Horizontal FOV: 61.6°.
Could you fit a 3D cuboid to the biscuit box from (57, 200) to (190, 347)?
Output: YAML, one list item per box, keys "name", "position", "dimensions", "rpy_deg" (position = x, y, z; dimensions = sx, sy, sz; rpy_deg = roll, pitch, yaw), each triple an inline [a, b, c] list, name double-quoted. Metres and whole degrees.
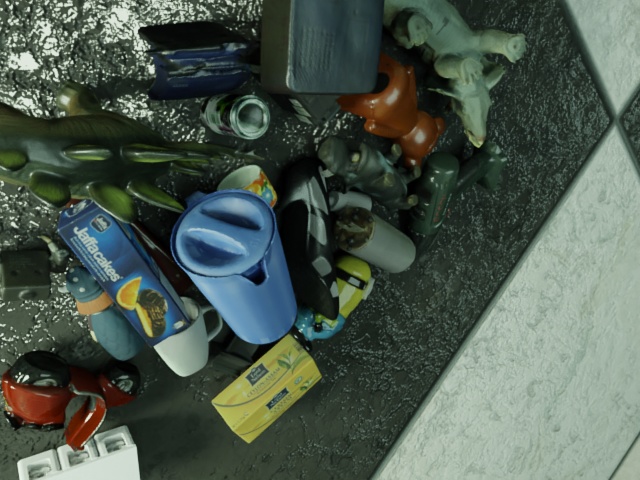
- name: "biscuit box"
  position: [-0.241, 0.039, 0.671]
  dimensions: [0.063, 0.059, 0.202]
  rpy_deg: [-31, 121, -8]

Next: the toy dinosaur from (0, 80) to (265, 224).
- name: "toy dinosaur"
  position: [-0.234, -0.094, 0.596]
  dimensions: [0.471, 0.199, 0.105]
  rpy_deg: [-31, 144, -60]

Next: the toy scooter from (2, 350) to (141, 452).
- name: "toy scooter"
  position: [-0.347, 0.227, 0.732]
  dimensions: [0.183, 0.075, 0.135]
  rpy_deg: [21, 97, -43]

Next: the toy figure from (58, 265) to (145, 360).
- name: "toy figure"
  position: [-0.292, 0.094, 0.724]
  dimensions: [0.064, 0.058, 0.154]
  rpy_deg: [-35, 120, -26]

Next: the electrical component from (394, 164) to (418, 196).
- name: "electrical component"
  position: [0.145, -0.107, 0.961]
  dimensions: [0.063, 0.021, 0.094]
  rpy_deg: [22, 96, -38]

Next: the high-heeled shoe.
- name: "high-heeled shoe"
  position: [-0.002, -0.003, 0.857]
  dimensions: [0.145, 0.086, 0.248]
  rpy_deg: [-50, 127, -38]

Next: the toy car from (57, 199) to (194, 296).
- name: "toy car"
  position: [-0.249, 0.004, 0.716]
  dimensions: [0.089, 0.053, 0.202]
  rpy_deg: [-43, 124, -5]

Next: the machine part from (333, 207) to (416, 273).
- name: "machine part"
  position: [0.096, 0.003, 0.915]
  dimensions: [0.243, 0.079, 0.079]
  rpy_deg: [25, 94, -55]

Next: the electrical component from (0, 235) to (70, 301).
- name: "electrical component"
  position: [-0.359, 0.031, 0.647]
  dimensions: [0.102, 0.078, 0.045]
  rpy_deg: [6, 131, -30]

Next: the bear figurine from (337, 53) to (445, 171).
- name: "bear figurine"
  position: [0.115, -0.205, 0.859]
  dimensions: [0.120, 0.132, 0.195]
  rpy_deg: [-57, 147, 0]

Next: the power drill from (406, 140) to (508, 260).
- name: "power drill"
  position: [0.243, -0.084, 0.995]
  dimensions: [0.207, 0.086, 0.231]
  rpy_deg: [-28, 143, -20]

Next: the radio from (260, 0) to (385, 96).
- name: "radio"
  position: [0.006, -0.284, 0.623]
  dimensions: [0.131, 0.073, 0.229]
  rpy_deg: [-5, 107, -33]

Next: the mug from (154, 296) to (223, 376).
- name: "mug"
  position: [-0.197, 0.143, 0.802]
  dimensions: [0.109, 0.081, 0.107]
  rpy_deg: [-30, 134, -29]

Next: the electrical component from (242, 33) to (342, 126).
- name: "electrical component"
  position: [-0.034, -0.216, 0.733]
  dimensions: [0.058, 0.115, 0.134]
  rpy_deg: [-50, 128, -3]

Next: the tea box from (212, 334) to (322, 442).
- name: "tea box"
  position: [-0.085, 0.250, 0.906]
  dimensions: [0.169, 0.068, 0.098]
  rpy_deg: [-40, 150, -13]

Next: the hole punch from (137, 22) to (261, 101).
- name: "hole punch"
  position: [-0.153, -0.210, 0.659]
  dimensions: [0.142, 0.116, 0.092]
  rpy_deg: [-14, 125, -29]

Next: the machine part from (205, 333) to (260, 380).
- name: "machine part"
  position: [-0.125, 0.161, 0.879]
  dimensions: [0.084, 0.039, 0.139]
  rpy_deg: [37, 88, -34]

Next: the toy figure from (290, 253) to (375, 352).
- name: "toy figure"
  position: [0.020, 0.105, 0.928]
  dimensions: [0.180, 0.082, 0.089]
  rpy_deg: [-45, 127, -7]

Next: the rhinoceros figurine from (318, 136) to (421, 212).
- name: "rhinoceros figurine"
  position: [0.079, -0.107, 0.846]
  dimensions: [0.190, 0.112, 0.073]
  rpy_deg: [26, 68, -42]

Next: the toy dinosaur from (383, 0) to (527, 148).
- name: "toy dinosaur"
  position: [0.160, -0.319, 0.810]
  dimensions: [0.404, 0.192, 0.131]
  rpy_deg: [39, 91, -22]
